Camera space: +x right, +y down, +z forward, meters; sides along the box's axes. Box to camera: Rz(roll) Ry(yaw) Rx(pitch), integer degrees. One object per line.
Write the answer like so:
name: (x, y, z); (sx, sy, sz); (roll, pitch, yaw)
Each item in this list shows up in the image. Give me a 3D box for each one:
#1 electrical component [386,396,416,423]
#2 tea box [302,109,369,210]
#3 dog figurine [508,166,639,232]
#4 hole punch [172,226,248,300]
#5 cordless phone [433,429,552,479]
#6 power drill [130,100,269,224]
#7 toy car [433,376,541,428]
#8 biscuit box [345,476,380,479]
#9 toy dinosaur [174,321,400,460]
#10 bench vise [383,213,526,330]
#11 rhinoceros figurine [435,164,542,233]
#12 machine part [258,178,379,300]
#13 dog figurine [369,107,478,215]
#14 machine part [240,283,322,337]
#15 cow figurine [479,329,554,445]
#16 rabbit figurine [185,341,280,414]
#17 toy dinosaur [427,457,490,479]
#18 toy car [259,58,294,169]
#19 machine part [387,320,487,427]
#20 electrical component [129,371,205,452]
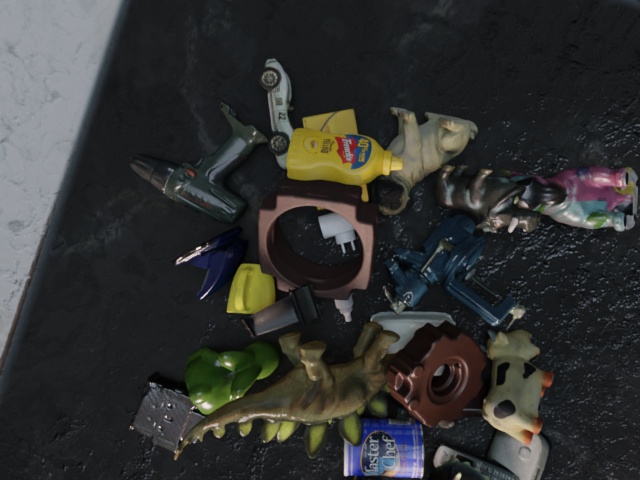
electrical component: (0.161, 0.313, 0.996); (0.063, 0.094, 0.021); (7, 94, -25)
tea box: (0.029, -0.144, 0.986); (0.098, 0.068, 0.169); (-11, 91, 5)
dog figurine: (0.432, -0.077, 0.955); (0.219, 0.191, 0.108); (7, 97, 37)
hole punch: (-0.187, 0.039, 0.979); (0.116, 0.142, 0.092); (-32, 89, 18)
cordless phone: (0.312, 0.388, 0.988); (0.184, 0.088, 0.146); (19, 94, 7)
power drill: (-0.211, -0.154, 0.994); (0.232, 0.086, 0.207); (37, 90, 0)
toy car: (0.297, 0.298, 0.986); (0.202, 0.089, 0.053); (-1, 136, 2)
biscuit box: (0.074, 0.472, 0.943); (0.059, 0.202, 0.063); (42, 93, 2)
toy dinosaur: (-0.009, 0.254, 0.899); (0.471, 0.105, 0.198); (-6, 97, -13)
bench vise: (0.238, 0.074, 0.944); (0.241, 0.128, 0.223); (38, 72, 23)
rhinoceros figurine: (0.279, -0.069, 0.910); (0.191, 0.073, 0.112); (24, 108, 39)
machine part: (-0.002, -0.003, 0.940); (0.201, 0.087, 0.201); (8, 121, 10)
dog figurine: (0.186, -0.133, 0.974); (0.172, 0.121, 0.190); (9, 107, 6)
machine part: (-0.068, 0.129, 0.934); (0.139, 0.039, 0.084); (-19, 115, -9)
cow figurine: (0.337, 0.241, 0.948); (0.127, 0.085, 0.195); (22, 54, 13)
rabbit figurine: (-0.156, 0.232, 0.981); (0.170, 0.159, 0.121); (-26, 81, -7)
toy dinosaur: (0.275, 0.547, 0.951); (0.192, 0.131, 0.404); (-31, 101, 32)
toy car: (-0.071, -0.230, 0.985); (0.056, 0.073, 0.201); (-7, 92, 3)
machine part: (0.202, 0.227, 0.908); (0.179, 0.056, 0.179); (-8, 106, -27)
electrical component: (-0.283, 0.332, 1.031); (0.134, 0.058, 0.114); (21, 95, 3)
